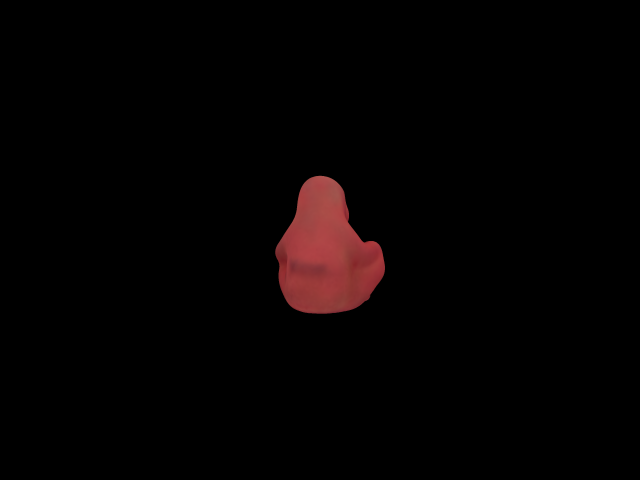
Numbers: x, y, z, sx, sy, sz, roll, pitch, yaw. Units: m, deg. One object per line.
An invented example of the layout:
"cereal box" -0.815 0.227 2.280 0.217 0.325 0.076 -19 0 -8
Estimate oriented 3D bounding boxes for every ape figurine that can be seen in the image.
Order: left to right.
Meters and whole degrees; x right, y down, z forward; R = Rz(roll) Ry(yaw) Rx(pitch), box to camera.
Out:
"ape figurine" 0.004 0.001 0.400 0.077 0.092 0.076 4 8 28
